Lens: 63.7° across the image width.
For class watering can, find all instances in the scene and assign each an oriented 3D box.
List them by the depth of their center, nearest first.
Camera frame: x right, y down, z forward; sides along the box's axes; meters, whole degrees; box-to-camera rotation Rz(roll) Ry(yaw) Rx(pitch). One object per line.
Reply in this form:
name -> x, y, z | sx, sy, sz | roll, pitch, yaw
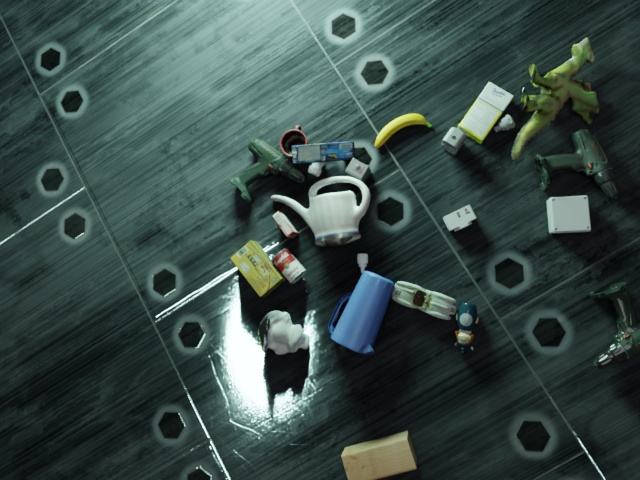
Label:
watering can -> 0.005, -0.085, 1.682 | 0.346, 0.104, 0.226 | -10, 82, 23

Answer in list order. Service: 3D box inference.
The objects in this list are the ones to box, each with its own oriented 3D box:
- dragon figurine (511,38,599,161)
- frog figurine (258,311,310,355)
dragon figurine -> 0.745, -0.422, 1.590 | 0.243, 0.122, 0.409 | 13, 93, 3
frog figurine -> -0.114, 0.300, 1.663 | 0.159, 0.121, 0.139 | 7, 75, -24
